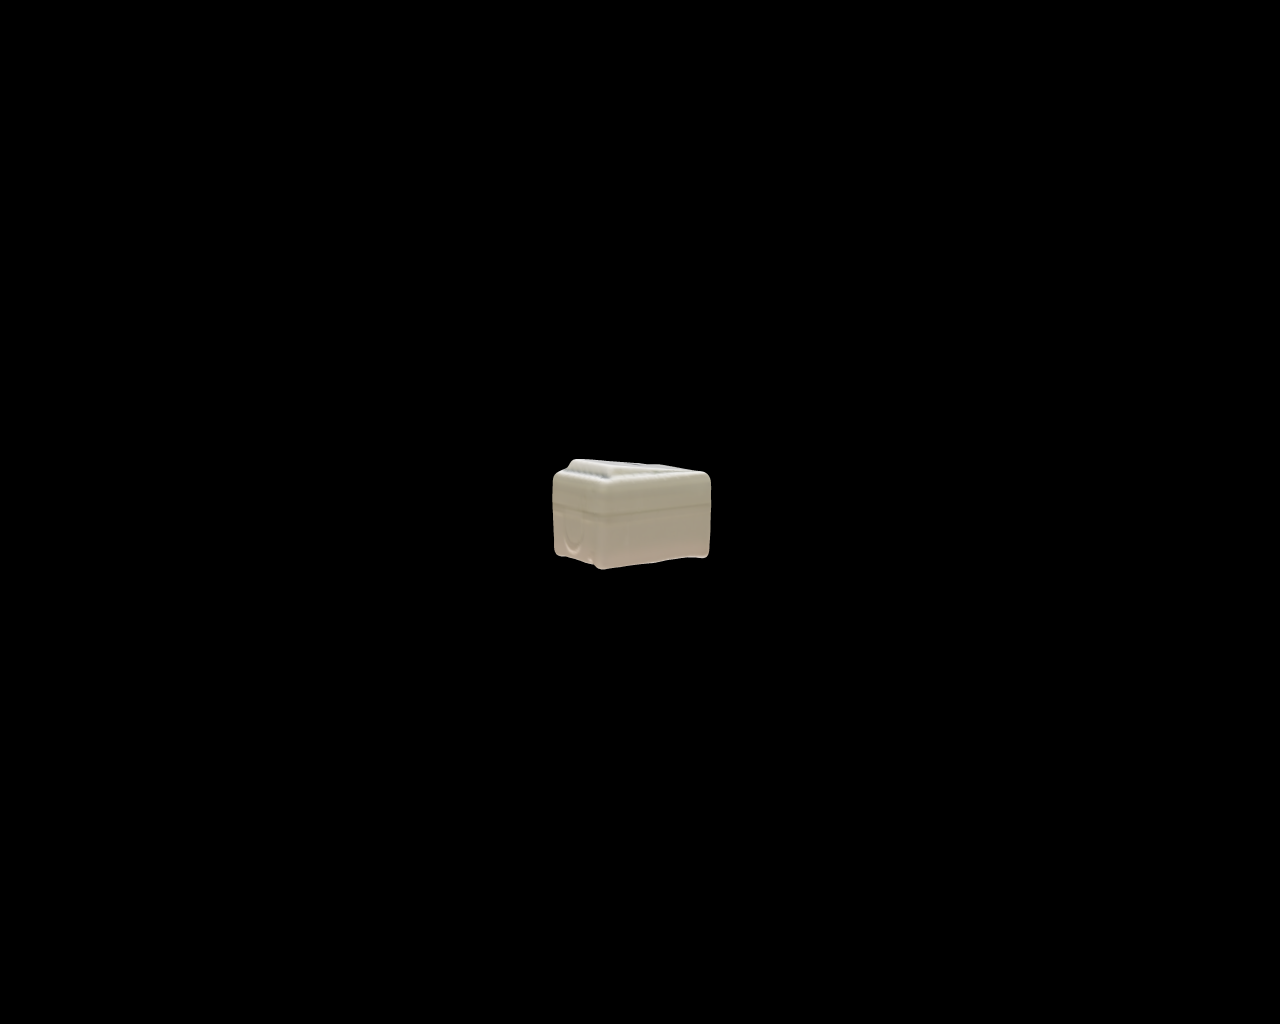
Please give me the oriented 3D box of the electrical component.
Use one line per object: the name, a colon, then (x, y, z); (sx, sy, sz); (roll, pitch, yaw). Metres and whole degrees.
electrical component: (0.001, -0.003, 0.650); (0.096, 0.061, 0.062); (-6, 11, -32)
